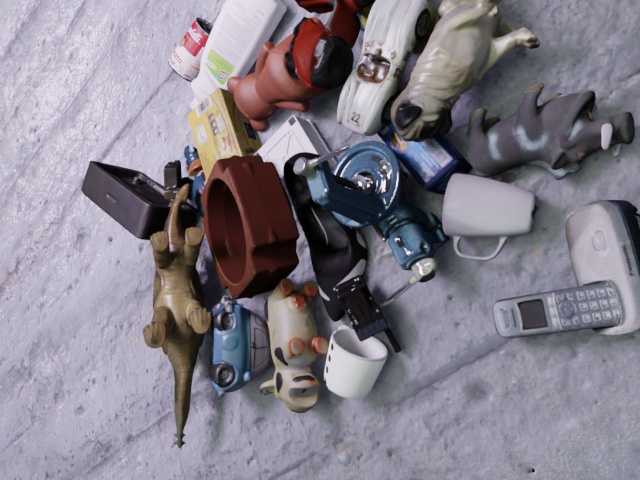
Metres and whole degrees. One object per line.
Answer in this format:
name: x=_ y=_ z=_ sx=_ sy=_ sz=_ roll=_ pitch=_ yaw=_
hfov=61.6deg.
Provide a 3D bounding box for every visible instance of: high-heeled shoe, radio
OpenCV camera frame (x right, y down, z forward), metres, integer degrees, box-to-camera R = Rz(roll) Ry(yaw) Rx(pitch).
high-heeled shoe: x=-0.002 y=-0.002 z=0.794 sx=0.086 sy=0.145 sz=0.248 roll=-5 pitch=82 yaw=36
radio: x=-0.355 y=-0.076 z=1.060 sx=0.230 sy=0.131 sz=0.073 roll=33 pitch=105 yaw=33

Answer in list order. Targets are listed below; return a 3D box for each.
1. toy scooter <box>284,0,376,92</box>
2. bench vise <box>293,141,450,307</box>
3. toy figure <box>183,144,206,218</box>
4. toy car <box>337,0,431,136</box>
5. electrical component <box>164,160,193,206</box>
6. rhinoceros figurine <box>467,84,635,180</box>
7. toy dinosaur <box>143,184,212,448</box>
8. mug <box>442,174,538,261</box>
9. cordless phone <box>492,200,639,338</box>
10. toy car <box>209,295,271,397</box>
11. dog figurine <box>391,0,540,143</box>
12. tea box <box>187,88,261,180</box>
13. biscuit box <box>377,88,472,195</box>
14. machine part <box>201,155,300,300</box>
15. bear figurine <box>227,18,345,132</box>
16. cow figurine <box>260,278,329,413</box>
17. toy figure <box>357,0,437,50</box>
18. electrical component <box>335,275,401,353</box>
toy scooter: x=0.001 y=-0.303 z=0.761 sx=0.135 sy=0.075 sz=0.183 roll=26 pitch=94 yaw=34
bench vise: x=0.062 y=-0.045 z=0.700 sx=0.129 sy=0.240 sz=0.224 roll=-29 pitch=60 yaw=34
toy figure: x=-0.220 y=-0.112 z=1.012 sx=0.064 sy=0.057 sz=0.154 roll=-32 pitch=66 yaw=30
toy car: x=0.084 y=-0.239 z=0.721 sx=0.074 sy=0.056 sz=0.201 roll=31 pitch=109 yaw=33
electrical component: x=-0.271 y=-0.108 z=1.027 sx=0.045 sy=0.102 sz=0.078 roll=3 pitch=106 yaw=-6
rhinoceros figurine: x=0.271 y=-0.126 z=0.652 sx=0.190 sy=0.073 sz=0.112 roll=-9 pitch=81 yaw=35
toy dinosaur: x=-0.245 y=0.134 z=0.940 sx=0.198 sy=0.105 sz=0.471 roll=149 pitch=123 yaw=-76
mug: x=0.216 y=-0.028 z=0.681 sx=0.107 sy=0.080 sz=0.109 roll=7 pitch=85 yaw=28
cordless phone: x=0.285 y=0.042 z=0.627 sx=0.184 sy=0.088 sz=0.146 roll=-18 pitch=77 yaw=38
toy car: x=-0.132 y=0.176 z=0.902 sx=0.109 sy=0.103 sz=0.161 roll=-171 pitch=84 yaw=-74
dog figurine: x=0.158 y=-0.228 z=0.700 sx=0.121 sy=0.172 sz=0.190 roll=41 pitch=112 yaw=-13
tea box: x=-0.166 y=-0.174 z=0.970 sx=0.098 sy=0.068 sz=0.169 roll=-28 pitch=72 yaw=32
biscuit box: x=0.125 y=-0.154 z=0.765 sx=0.059 sy=0.062 sz=0.203 roll=-46 pitch=63 yaw=23
machine part: x=-0.116 y=-0.020 z=0.868 sx=0.201 sy=0.087 sz=0.201 roll=-47 pitch=58 yaw=56
bear figurine: x=-0.063 y=-0.261 z=0.892 sx=0.120 sy=0.132 sz=0.196 roll=57 pitch=157 yaw=-13
cow figurine: x=-0.046 y=0.171 z=0.844 sx=0.127 sy=0.085 sz=0.195 roll=-43 pitch=52 yaw=51
toy figure: x=0.088 y=-0.339 z=0.794 sx=0.180 sy=0.082 sz=0.089 roll=26 pitch=118 yaw=27
electrical component: x=0.069 y=0.113 z=0.773 sx=0.048 sy=0.075 sz=0.119 roll=-27 pitch=99 yaw=2
